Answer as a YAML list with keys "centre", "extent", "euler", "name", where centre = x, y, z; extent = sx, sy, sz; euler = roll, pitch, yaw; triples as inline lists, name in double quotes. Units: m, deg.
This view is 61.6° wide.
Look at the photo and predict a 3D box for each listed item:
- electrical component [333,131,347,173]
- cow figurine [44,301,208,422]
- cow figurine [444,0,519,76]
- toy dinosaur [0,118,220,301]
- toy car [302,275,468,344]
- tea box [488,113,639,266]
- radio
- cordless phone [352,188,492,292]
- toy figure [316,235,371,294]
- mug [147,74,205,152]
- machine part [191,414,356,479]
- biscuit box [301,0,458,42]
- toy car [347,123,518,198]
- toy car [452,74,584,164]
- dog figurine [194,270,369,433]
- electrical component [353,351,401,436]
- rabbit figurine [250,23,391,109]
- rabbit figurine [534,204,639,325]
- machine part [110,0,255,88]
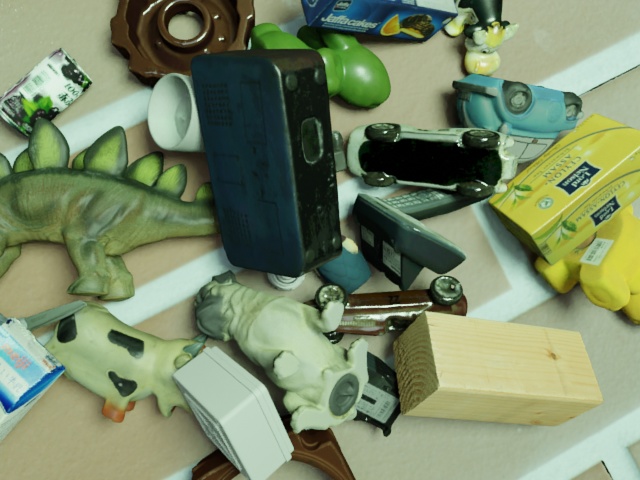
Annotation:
- centre: [-0.013, -0.101, 0.656]
  extent: [0.102, 0.078, 0.045]
  euler: [-18, 106, -19]
  name: "electrical component"
- centre: [-0.214, 0.139, 0.624]
  extent: [0.195, 0.085, 0.127]
  euler: [31, 90, -1]
  name: "cow figurine"
- centre: [0.203, -0.296, 0.675]
  extent: [0.068, 0.098, 0.167]
  euler: [-18, 89, -12]
  name: "cow figurine"
- centre: [-0.257, -0.030, 0.618]
  extent: [0.471, 0.105, 0.198]
  euler: [5, 82, -16]
  name: "toy dinosaur"
- centre: [0.078, 0.089, 0.644]
  extent: [0.202, 0.089, 0.053]
  euler: [-3, 53, -7]
  name: "toy car"
- centre: [0.305, -0.062, 0.646]
  extent: [0.169, 0.098, 0.068]
  euler: [-41, 122, 6]
  name: "tea box"
- centre: [-0.052, -0.079, 0.559]
  extent: [0.073, 0.131, 0.229]
  euler: [-28, 119, -43]
  name: "radio"
- centre: [0.145, -0.024, 0.637]
  extent: [0.184, 0.147, 0.088]
  euler: [-18, 115, -15]
  name: "cordless phone"
- centre: [-0.003, -0.001, 0.658]
  extent: [0.064, 0.058, 0.154]
  euler: [-41, 94, 6]
  name: "toy figure"
- centre: [-0.127, -0.151, 0.617]
  extent: [0.081, 0.107, 0.109]
  euler: [41, 114, 27]
  name: "mug"
- centre: [-0.047, 0.326, 0.625]
  extent: [0.201, 0.087, 0.201]
  euler: [-26, 89, -7]
  name: "machine part"
- centre: [0.071, -0.281, 0.630]
  extent: [0.202, 0.063, 0.059]
  euler: [-9, 80, -37]
  name: "biscuit box"
- centre: [0.130, -0.098, 0.643]
  extent: [0.202, 0.056, 0.073]
  euler: [8, 113, 19]
  name: "toy car"
- centre: [0.239, -0.148, 0.675]
  extent: [0.161, 0.109, 0.102]
  euler: [5, 112, -22]
  name: "toy car"
- centre: [-0.051, 0.126, 0.623]
  extent: [0.121, 0.191, 0.172]
  euler: [-33, 119, -34]
  name: "dog figurine"
- centre: [0.049, 0.173, 0.649]
  extent: [0.119, 0.048, 0.074]
  euler: [32, 104, -8]
  name: "electrical component"
- centre: [0.002, -0.203, 0.661]
  extent: [0.170, 0.121, 0.159]
  euler: [-8, 80, -23]
  name: "rabbit figurine"
- centre: [0.385, 0.034, 0.681]
  extent: [0.173, 0.122, 0.162]
  euler: [39, 75, -16]
  name: "rabbit figurine"
- centre: [-0.164, -0.262, 0.661]
  extent: [0.179, 0.056, 0.179]
  euler: [0, 86, -4]
  name: "machine part"
